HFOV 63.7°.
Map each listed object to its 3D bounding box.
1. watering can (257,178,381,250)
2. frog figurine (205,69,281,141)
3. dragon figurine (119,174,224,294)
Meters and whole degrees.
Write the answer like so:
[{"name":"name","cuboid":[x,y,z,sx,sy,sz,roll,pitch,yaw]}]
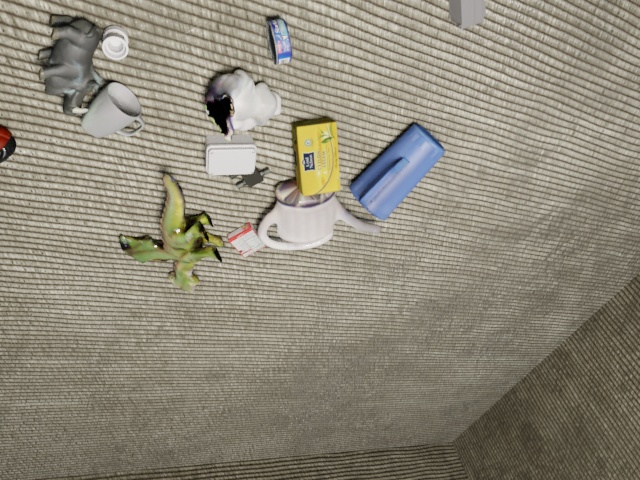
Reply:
[{"name":"watering can","cuboid":[0.004,-0.069,1.365,0.348,0.106,0.219,-10,135,-12]},{"name":"frog figurine","cuboid":[-0.160,-0.298,1.097,0.162,0.123,0.134,-39,139,-37]},{"name":"dragon figurine","cuboid":[-0.385,0.002,1.291,0.242,0.125,0.401,-16,136,6]}]
